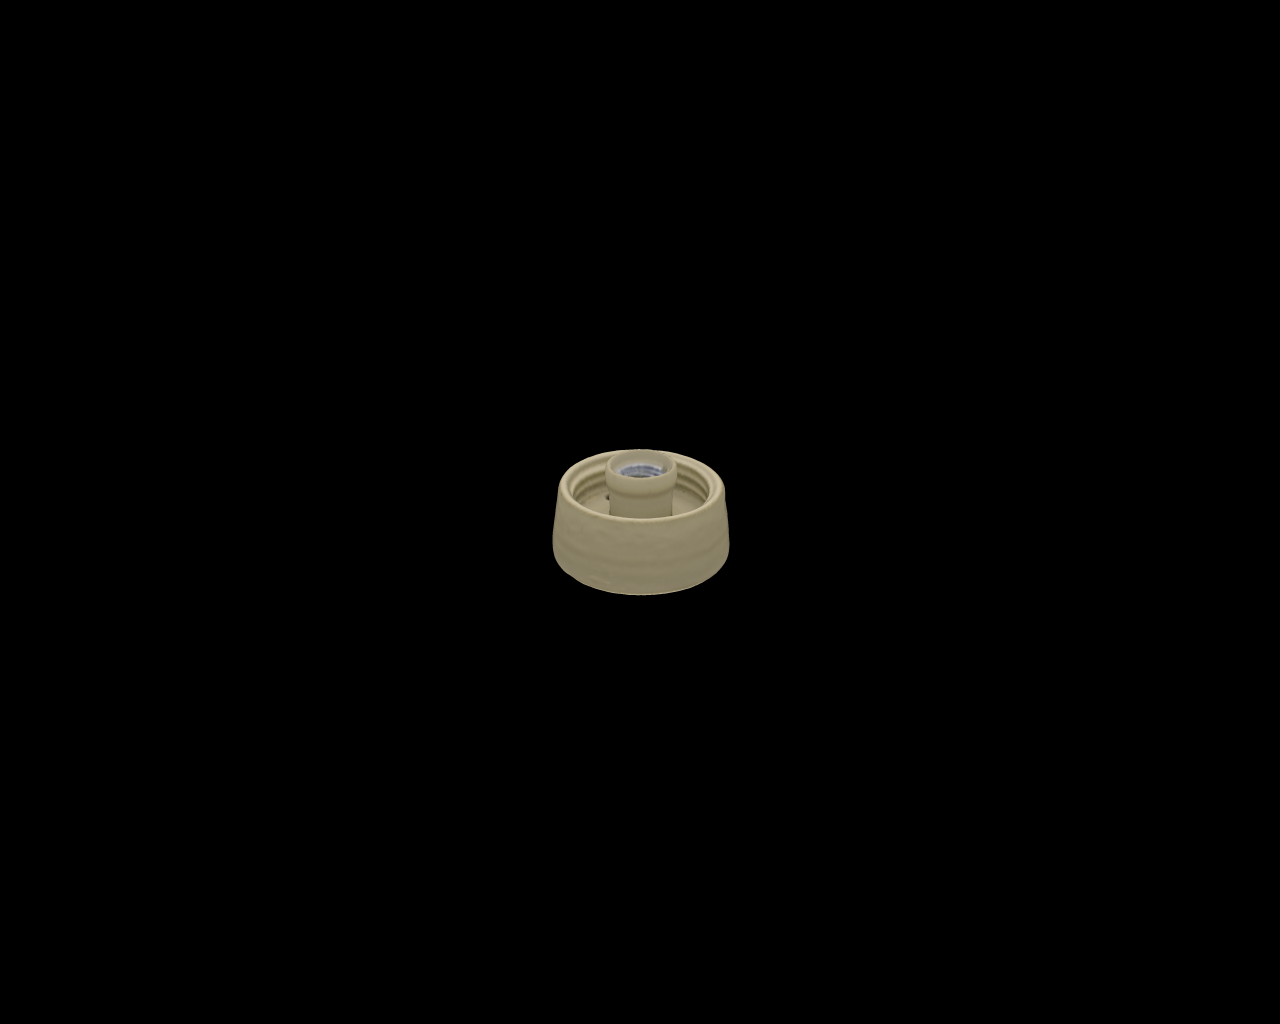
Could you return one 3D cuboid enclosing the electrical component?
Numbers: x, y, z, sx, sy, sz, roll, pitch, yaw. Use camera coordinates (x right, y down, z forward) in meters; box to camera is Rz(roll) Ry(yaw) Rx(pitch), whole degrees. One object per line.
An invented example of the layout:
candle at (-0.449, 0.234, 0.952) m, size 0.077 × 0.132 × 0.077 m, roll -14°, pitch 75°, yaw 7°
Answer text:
electrical component at (0.001, -0.003, 0.650) m, size 0.108 × 0.060 × 0.108 m, roll 0°, pitch 28°, yaw 0°
